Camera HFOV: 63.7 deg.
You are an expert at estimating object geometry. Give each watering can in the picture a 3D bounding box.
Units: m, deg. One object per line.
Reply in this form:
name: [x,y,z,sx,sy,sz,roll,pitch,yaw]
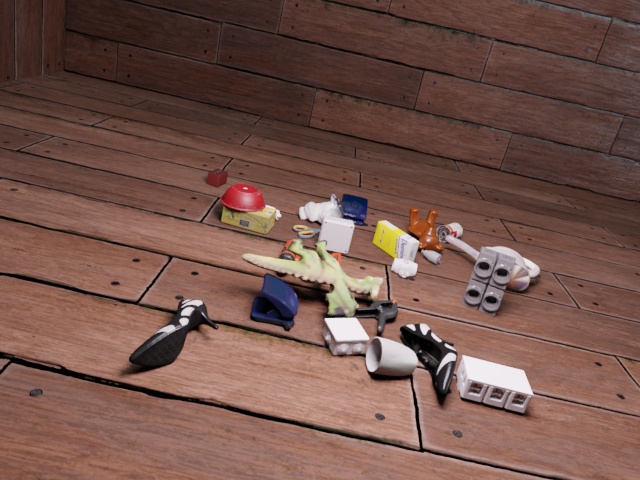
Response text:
watering can: [0.619,0.078,1.847,0.348,0.102,0.228,17,24,7]

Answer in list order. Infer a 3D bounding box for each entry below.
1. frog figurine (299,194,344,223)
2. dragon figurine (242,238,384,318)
frog figurine: [0.006,-0.099,1.966,0.159,0.120,0.140,-26,39,-1]
dragon figurine: [0.007,0.114,1.379,0.411,0.120,0.247,0,34,-40]
